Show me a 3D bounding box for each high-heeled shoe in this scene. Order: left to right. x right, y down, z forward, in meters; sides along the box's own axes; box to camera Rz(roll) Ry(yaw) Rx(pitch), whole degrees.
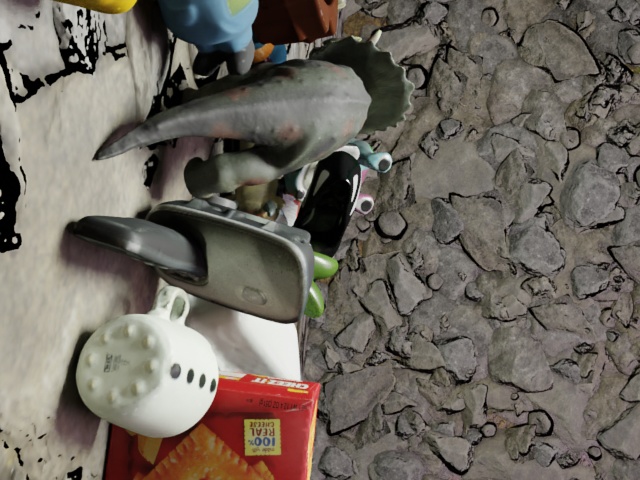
[{"bbox_3d":[-0.001,-0.002,0.720,0.145,0.086,0.248,-104,-154,-69],"label":"high-heeled shoe"}]

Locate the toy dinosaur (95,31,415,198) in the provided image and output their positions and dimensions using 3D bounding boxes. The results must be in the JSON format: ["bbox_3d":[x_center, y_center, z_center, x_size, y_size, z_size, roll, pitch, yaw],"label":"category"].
[{"bbox_3d":[-0.016,-0.126,0.517,0.131,0.192,0.405,64,21,-13],"label":"toy dinosaur"}]

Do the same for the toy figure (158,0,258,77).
[{"bbox_3d":[-0.091,-0.212,0.394,0.180,0.082,0.089,78,-3,-53],"label":"toy figure"}]

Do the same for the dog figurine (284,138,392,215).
[{"bbox_3d":[0.010,-0.130,0.874,0.219,0.191,0.108,-127,-132,-58],"label":"dog figurine"}]

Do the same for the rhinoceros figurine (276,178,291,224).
[{"bbox_3d":[-0.086,-0.028,0.813,0.112,0.073,0.190,84,13,-78],"label":"rhinoceros figurine"}]

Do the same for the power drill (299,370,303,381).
[{"bbox_3d":[-0.051,0.292,0.630,0.232,0.086,0.207,-48,132,-55],"label":"power drill"}]

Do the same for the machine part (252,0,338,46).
[{"bbox_3d":[-0.043,-0.320,0.548,0.200,0.087,0.201,60,30,-58],"label":"machine part"}]

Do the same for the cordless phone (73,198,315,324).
[{"bbox_3d":[-0.083,0.011,0.411,0.184,0.147,0.088,35,72,-79],"label":"cordless phone"}]

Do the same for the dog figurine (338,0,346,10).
[{"bbox_3d":[-0.048,-0.351,0.811,0.172,0.121,0.190,87,24,-51],"label":"dog figurine"}]

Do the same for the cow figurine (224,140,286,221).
[{"bbox_3d":[-0.079,-0.106,0.699,0.127,0.086,0.194,-70,162,-65],"label":"cow figurine"}]

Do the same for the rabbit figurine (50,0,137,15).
[{"bbox_3d":[-0.058,-0.184,0.241,0.121,0.173,0.162,76,25,-68],"label":"rabbit figurine"}]

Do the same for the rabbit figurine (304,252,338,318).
[{"bbox_3d":[-0.065,0.048,0.658,0.170,0.159,0.121,90,16,-59],"label":"rabbit figurine"}]

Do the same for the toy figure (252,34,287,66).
[{"bbox_3d":[-0.078,-0.248,0.679,0.058,0.064,0.154,-46,175,8],"label":"toy figure"}]
